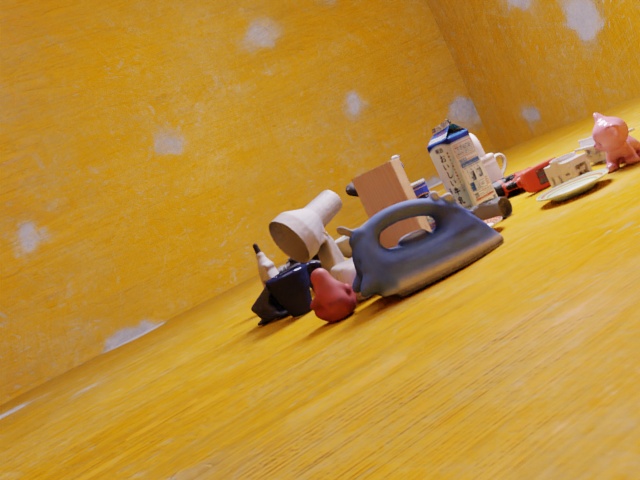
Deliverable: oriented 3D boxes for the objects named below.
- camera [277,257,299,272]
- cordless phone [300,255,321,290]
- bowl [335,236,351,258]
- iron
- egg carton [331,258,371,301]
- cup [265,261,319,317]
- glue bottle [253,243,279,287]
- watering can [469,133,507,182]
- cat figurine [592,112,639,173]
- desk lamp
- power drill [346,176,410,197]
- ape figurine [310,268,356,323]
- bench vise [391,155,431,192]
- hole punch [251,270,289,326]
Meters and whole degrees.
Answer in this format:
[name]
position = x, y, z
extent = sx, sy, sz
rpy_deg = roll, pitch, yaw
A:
[camera]
position = -0.066, 0.091, 1.571
extent = 0.143, 0.101, 0.137
rpy_deg = -24, 3, 25
[cordless phone]
position = -0.017, 0.028, 1.424
extent = 0.094, 0.185, 0.147
rpy_deg = -26, 3, -10
[bowl]
position = 0.117, 0.010, 1.699
extent = 0.167, 0.075, 0.167
rpy_deg = -26, 3, 2
[iron]
position = 0.158, -0.005, 0.926
extent = 0.258, 0.141, 0.118
rpy_deg = -26, 3, -7
[egg carton]
position = 0.079, 0.065, 1.068
extent = 0.107, 0.069, 0.150
rpy_deg = -26, 3, -11
[cup]
position = -0.042, 0.103, 1.180
extent = 0.118, 0.095, 0.091
rpy_deg = -27, 3, -15
[glue bottle]
position = -0.133, 0.087, 1.491
extent = 0.037, 0.173, 0.078
rpy_deg = -28, 4, -33
[watering can]
position = 0.419, -0.194, 1.539
extent = 0.173, 0.194, 0.100
rpy_deg = -28, 4, -33
[cat figurine]
position = 0.565, -0.198, 1.100
extent = 0.067, 0.118, 0.128
rpy_deg = -23, 4, 42
[desk lamp]
position = 0.012, 0.005, 1.305
extent = 0.204, 0.213, 0.117
rpy_deg = -27, 4, -30
[power drill]
position = 0.192, -0.098, 1.655
extent = 0.230, 0.208, 0.075
rpy_deg = -28, 4, -40
[ape figurine]
position = 0.016, 0.089, 0.961
extent = 0.078, 0.092, 0.076
rpy_deg = -26, 3, 1
[bench vise]
position = 0.211, -0.105, 1.488
extent = 0.122, 0.220, 0.207
rpy_deg = -27, 3, -27
[hole punch]
position = -0.102, 0.128, 1.289
extent = 0.101, 0.091, 0.109
rpy_deg = -24, 4, 34
